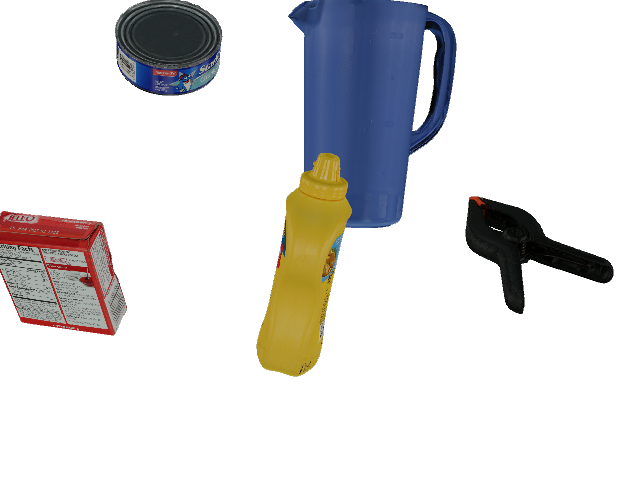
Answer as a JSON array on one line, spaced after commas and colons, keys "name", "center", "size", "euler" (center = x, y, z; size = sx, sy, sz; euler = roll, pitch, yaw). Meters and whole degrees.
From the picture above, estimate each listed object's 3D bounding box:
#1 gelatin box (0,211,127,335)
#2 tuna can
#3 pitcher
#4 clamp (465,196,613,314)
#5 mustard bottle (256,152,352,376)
[{"name": "gelatin box", "center": [-0.178, 0.022, 0.730], "size": [0.073, 0.089, 0.030], "euler": [6, 45, 13]}, {"name": "tuna can", "center": [-0.124, -0.157, 0.870], "size": [0.086, 0.086, 0.034], "euler": [0, -40, -9]}, {"name": "pitcher", "center": [0.052, -0.140, 1.153], "size": [0.149, 0.243, 0.144], "euler": [8, 11, 25]}, {"name": "clamp", "center": [0.211, 0.007, 1.081], "size": [0.120, 0.039, 0.171], "euler": [-7, 39, -18]}, {"name": "mustard bottle", "center": [-0.011, 0.016, 0.935], "size": [0.058, 0.192, 0.096], "euler": [14, 21, 5]}]
